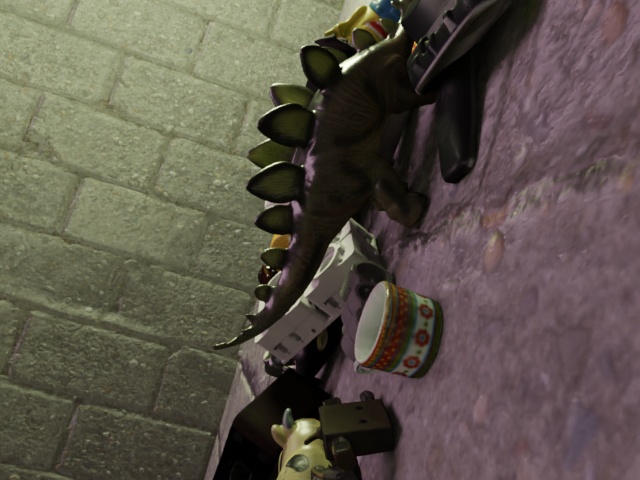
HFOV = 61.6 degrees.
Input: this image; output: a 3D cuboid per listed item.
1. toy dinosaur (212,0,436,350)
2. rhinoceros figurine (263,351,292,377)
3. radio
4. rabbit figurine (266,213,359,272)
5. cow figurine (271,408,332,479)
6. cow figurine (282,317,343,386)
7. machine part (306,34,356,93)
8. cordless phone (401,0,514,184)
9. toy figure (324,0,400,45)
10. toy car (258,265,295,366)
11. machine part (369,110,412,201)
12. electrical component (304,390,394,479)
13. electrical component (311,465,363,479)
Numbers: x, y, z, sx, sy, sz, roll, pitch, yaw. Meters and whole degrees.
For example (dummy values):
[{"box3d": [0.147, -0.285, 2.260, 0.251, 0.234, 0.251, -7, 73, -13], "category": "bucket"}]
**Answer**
[{"box3d": [0.020, -0.085, 0.604, 0.105, 0.198, 0.471, 168, 121, -78], "category": "toy dinosaur"}, {"box3d": [-0.060, 0.183, 1.023, 0.112, 0.073, 0.190, -99, 28, -69], "category": "rhinoceros figurine"}, {"box3d": [-0.079, 0.299, 0.735, 0.131, 0.073, 0.229, -29, -36, -56], "category": "radio"}, {"box3d": [-0.002, -0.003, 0.868, 0.162, 0.121, 0.173, -16, 23, 40], "category": "rabbit figurine"}, {"box3d": [-0.014, 0.256, 0.552, 0.195, 0.085, 0.127, -179, 100, -84], "category": "cow figurine"}, {"box3d": [-0.014, 0.169, 0.789, 0.098, 0.068, 0.167, -149, 77, -76], "category": "cow figurine"}, {"box3d": [0.010, -0.176, 0.656, 0.039, 0.084, 0.138, -155, 74, -76], "category": "machine part"}, {"box3d": [0.135, -0.156, 0.492, 0.146, 0.089, 0.184, 130, 145, -66], "category": "cordless phone"}, {"box3d": [0.085, -0.269, 0.697, 0.180, 0.082, 0.089, -44, -22, 15], "category": "toy figure"}, {"box3d": [-0.051, 0.127, 0.877, 0.089, 0.053, 0.201, -120, 13, -61], "category": "toy car"}, {"box3d": [0.070, -0.138, 0.730, 0.079, 0.079, 0.243, 124, 170, -63], "category": "machine part"}, {"box3d": [0.026, 0.178, 0.490, 0.102, 0.078, 0.045, -138, 43, -75], "category": "electrical component"}, {"box3d": [0.019, 0.228, 0.449, 0.094, 0.063, 0.021, -103, 32, -72], "category": "electrical component"}]
